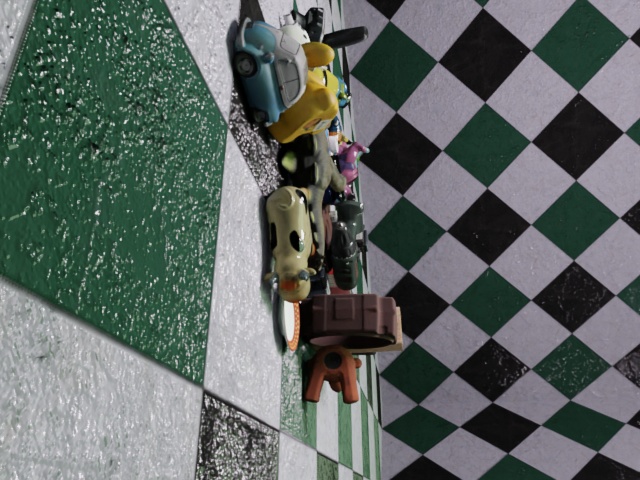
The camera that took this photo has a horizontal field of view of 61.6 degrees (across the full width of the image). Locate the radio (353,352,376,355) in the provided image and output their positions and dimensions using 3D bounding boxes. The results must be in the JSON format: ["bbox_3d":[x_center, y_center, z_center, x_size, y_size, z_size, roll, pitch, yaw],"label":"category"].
[{"bbox_3d":[0.102,0.273,1.580,0.229,0.131,0.073,-28,114,-81],"label":"radio"}]

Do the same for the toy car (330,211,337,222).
[{"bbox_3d":[0.049,-0.044,1.579,0.201,0.074,0.056,55,31,-73],"label":"toy car"}]

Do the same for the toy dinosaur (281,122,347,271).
[{"bbox_3d":[-0.022,-0.158,1.115,0.198,0.105,0.471,30,47,-70],"label":"toy dinosaur"}]

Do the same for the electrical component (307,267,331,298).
[{"bbox_3d":[-0.004,0.113,1.246,0.119,0.048,0.075,74,14,-51],"label":"electrical component"}]

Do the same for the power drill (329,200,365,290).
[{"bbox_3d":[0.068,-0.007,1.310,0.207,0.086,0.231,-87,173,-49],"label":"power drill"}]

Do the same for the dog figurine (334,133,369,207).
[{"bbox_3d":[0.038,-0.195,1.540,0.219,0.192,0.108,-61,178,8],"label":"dog figurine"}]

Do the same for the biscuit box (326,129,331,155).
[{"bbox_3d":[-0.007,-0.221,1.346,0.059,0.063,0.202,-77,160,-60],"label":"biscuit box"}]

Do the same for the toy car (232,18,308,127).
[{"bbox_3d":[-0.070,-0.260,0.831,0.109,0.103,0.161,-83,164,-49],"label":"toy car"}]

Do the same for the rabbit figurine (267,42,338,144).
[{"bbox_3d":[-0.047,-0.279,0.943,0.173,0.122,0.162,64,-26,10],"label":"rabbit figurine"}]

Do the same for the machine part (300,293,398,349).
[{"bbox_3d":[0.064,0.178,1.149,0.201,0.201,0.087,63,26,-69],"label":"machine part"}]

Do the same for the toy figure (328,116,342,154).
[{"bbox_3d":[0.023,-0.258,1.445,0.057,0.064,0.154,7,105,-61],"label":"toy figure"}]

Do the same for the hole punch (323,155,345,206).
[{"bbox_3d":[0.010,-0.136,1.274,0.142,0.092,0.115,-65,141,-82],"label":"hole punch"}]

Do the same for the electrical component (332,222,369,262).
[{"bbox_3d":[0.065,0.005,1.469,0.058,0.134,0.115,75,16,-48],"label":"electrical component"}]

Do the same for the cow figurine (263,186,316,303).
[{"bbox_3d":[-0.048,0.007,0.893,0.127,0.086,0.194,-8,93,-83],"label":"cow figurine"}]

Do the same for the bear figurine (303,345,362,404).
[{"bbox_3d":[0.032,0.300,1.183,0.195,0.120,0.132,79,13,-66],"label":"bear figurine"}]

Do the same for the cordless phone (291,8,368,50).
[{"bbox_3d":[0.023,-0.503,1.287,0.088,0.184,0.147,69,18,-48],"label":"cordless phone"}]

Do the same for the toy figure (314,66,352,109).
[{"bbox_3d":[0.015,-0.382,1.359,0.180,0.082,0.089,25,50,-55],"label":"toy figure"}]

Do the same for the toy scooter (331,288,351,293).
[{"bbox_3d":[0.059,0.149,1.567,0.135,0.075,0.183,-6,87,-83],"label":"toy scooter"}]

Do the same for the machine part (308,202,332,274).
[{"bbox_3d":[-0.003,-0.004,1.291,0.179,0.056,0.179,-3,91,-81],"label":"machine part"}]
